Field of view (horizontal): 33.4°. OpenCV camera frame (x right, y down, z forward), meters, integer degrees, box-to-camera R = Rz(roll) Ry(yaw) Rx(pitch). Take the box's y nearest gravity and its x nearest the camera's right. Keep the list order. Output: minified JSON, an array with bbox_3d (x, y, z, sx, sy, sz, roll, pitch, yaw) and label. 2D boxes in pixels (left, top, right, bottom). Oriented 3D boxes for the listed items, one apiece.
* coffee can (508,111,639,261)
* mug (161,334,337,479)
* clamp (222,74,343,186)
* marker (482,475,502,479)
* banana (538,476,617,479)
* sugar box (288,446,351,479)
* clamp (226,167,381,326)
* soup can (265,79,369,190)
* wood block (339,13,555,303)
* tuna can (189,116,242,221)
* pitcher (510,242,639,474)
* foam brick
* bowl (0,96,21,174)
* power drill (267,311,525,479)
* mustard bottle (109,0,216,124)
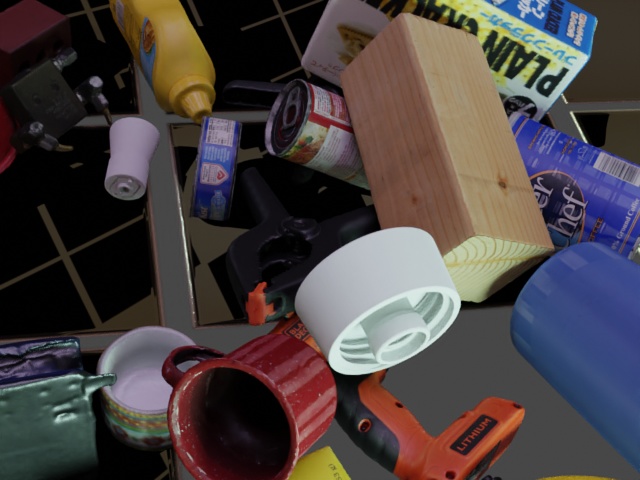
[{"bbox_3d":[0.208,-0.035,0.905,0.140,0.103,0.102,26,49,13],"label":"coffee can"},{"bbox_3d":[-0.050,0.105,0.701,0.117,0.093,0.081,27,21,17],"label":"mug"},{"bbox_3d":[0.007,-0.113,0.988,0.171,0.039,0.120,-18,70,-25],"label":"clamp"},{"bbox_3d":[0.148,0.211,0.729,0.020,0.020,0.121,-19,54,-25],"label":"marker"},{"bbox_3d":[0.188,0.190,0.727,0.197,0.037,0.070,4,36,-27],"label":"banana"},{"bbox_3d":[-0.050,0.209,0.682,0.176,0.048,0.093,-19,54,-26],"label":"sugar box"},{"bbox_3d":[-0.006,0.001,0.838,0.164,0.036,0.209,5,30,9],"label":"clamp"},{"bbox_3d":[0.013,-0.089,0.914,0.102,0.069,0.068,18,42,-29],"label":"soup can"},{"bbox_3d":[0.096,-0.065,0.845,0.090,0.090,0.206,9,55,-36],"label":"wood block"},{"bbox_3d":[-0.087,-0.059,0.890,0.033,0.086,0.086,8,47,-5],"label":"tuna can"},{"bbox_3d":[0.254,0.109,0.757,0.144,0.149,0.243,-18,40,-26],"label":"pitcher"},{"bbox_3d":[-0.276,-0.180,0.991,0.051,0.053,0.078,31,51,18],"label":"foam brick"},{"bbox_3d":[-0.339,-0.109,0.916,0.162,0.055,0.162,4,47,-5],"label":"bowl"},{"bbox_3d":[0.053,0.103,0.789,0.188,0.057,0.184,34,52,23],"label":"power drill"},{"bbox_3d":[-0.140,-0.175,0.979,0.058,0.096,0.192,-14,52,-20],"label":"mustard bottle"}]
